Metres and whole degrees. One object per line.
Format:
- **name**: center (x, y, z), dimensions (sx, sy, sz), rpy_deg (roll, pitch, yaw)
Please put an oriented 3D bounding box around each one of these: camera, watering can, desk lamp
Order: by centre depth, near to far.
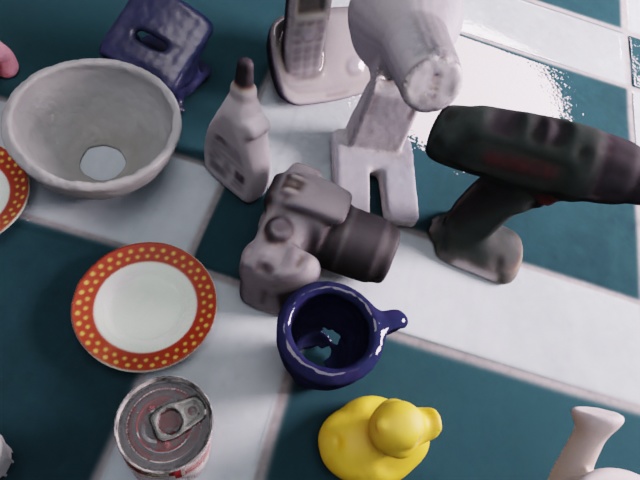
- **watering can**: center (0.217, 0.217, 0.427), dimensions (0.101, 0.194, 0.172), rpy_deg (-16, 64, -20)
- **camera**: center (0.005, 0.002, 0.561), dimensions (0.137, 0.101, 0.143), rpy_deg (20, 58, 0)
- **desk lamp**: center (0.084, -0.155, 0.604), dimensions (0.118, 0.213, 0.203), rpy_deg (4, 59, -10)

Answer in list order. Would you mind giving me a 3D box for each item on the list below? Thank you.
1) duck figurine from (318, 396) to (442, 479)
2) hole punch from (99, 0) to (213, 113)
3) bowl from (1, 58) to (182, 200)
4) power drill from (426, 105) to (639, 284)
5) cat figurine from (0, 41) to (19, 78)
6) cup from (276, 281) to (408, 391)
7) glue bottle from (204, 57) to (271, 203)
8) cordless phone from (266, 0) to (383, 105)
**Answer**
- **duck figurine**: center (0.053, 0.164, 0.486), dimensions (0.105, 0.086, 0.077), rpy_deg (-3, 61, -14)
- **hole punch**: center (-0.184, -0.216, 0.652), dimensions (0.108, 0.091, 0.101), rpy_deg (29, 58, 5)
- **bowl**: center (-0.225, -0.102, 0.585), dimensions (0.167, 0.074, 0.167), rpy_deg (6, 59, -9)
- **power drill**: center (0.203, -0.041, 0.567), dimensions (0.229, 0.208, 0.076), rpy_deg (21, 58, 1)
- **cat figurine**: center (-0.372, -0.189, 0.578), dimensions (0.067, 0.117, 0.128), rpy_deg (12, 58, -5)
- **cup**: center (0.014, 0.093, 0.513), dimensions (0.118, 0.095, 0.091), rpy_deg (-10, 63, -17)
- **glue bottle**: center (-0.078, -0.111, 0.566), dimensions (0.078, 0.173, 0.037), rpy_deg (42, 60, 13)
- **cordless phone**: center (0.016, -0.251, 0.662), dimensions (0.148, 0.185, 0.094), rpy_deg (-18, 65, -21)
